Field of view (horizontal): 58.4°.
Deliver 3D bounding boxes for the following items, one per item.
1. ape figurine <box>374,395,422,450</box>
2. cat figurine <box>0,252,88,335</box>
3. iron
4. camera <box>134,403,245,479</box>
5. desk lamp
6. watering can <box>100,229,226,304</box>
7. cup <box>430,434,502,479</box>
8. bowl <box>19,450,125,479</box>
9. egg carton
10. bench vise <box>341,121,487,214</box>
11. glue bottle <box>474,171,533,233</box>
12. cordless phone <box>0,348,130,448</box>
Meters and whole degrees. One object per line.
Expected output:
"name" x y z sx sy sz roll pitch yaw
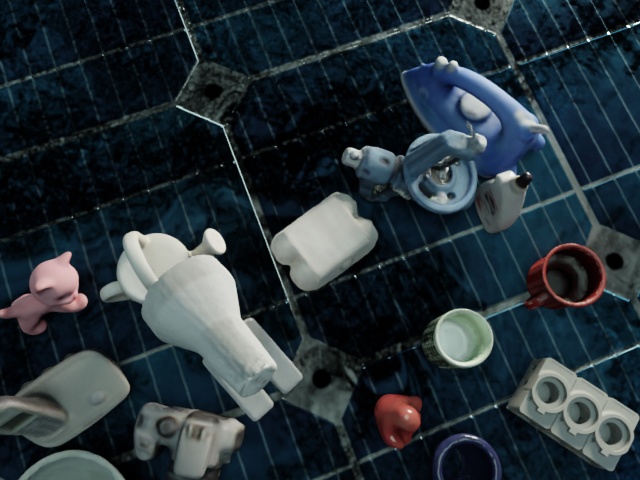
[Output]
"ape figurine" 0.114 0.249 0.797 0.078 0.092 0.076 -41 81 -11
"cat figurine" -0.388 0.075 0.806 0.128 0.118 0.067 -33 79 -9
"iron" 0.235 -0.211 0.888 0.258 0.141 0.119 40 78 7
"camera" -0.185 0.298 0.768 0.143 0.101 0.137 11 76 1
"desk lamp" -0.119 0.133 0.753 0.118 0.213 0.203 -42 81 -11
"watering can" -0.216 0.037 0.783 0.101 0.194 0.173 42 78 8
"cup" 0.187 0.322 0.780 0.091 0.095 0.118 9 76 0
"bowl" -0.323 0.364 0.760 0.167 0.075 0.167 1 76 -2
"egg carton" 0.008 0.003 0.864 0.150 0.069 0.107 -38 80 -10
"bench vise" 0.140 -0.097 0.816 0.207 0.220 0.121 -6 76 -3
"glue bottle" 0.272 -0.066 0.838 0.037 0.173 0.078 -20 78 -6
"cordless phone" -0.343 0.204 0.742 0.148 0.185 0.094 -39 80 -10
